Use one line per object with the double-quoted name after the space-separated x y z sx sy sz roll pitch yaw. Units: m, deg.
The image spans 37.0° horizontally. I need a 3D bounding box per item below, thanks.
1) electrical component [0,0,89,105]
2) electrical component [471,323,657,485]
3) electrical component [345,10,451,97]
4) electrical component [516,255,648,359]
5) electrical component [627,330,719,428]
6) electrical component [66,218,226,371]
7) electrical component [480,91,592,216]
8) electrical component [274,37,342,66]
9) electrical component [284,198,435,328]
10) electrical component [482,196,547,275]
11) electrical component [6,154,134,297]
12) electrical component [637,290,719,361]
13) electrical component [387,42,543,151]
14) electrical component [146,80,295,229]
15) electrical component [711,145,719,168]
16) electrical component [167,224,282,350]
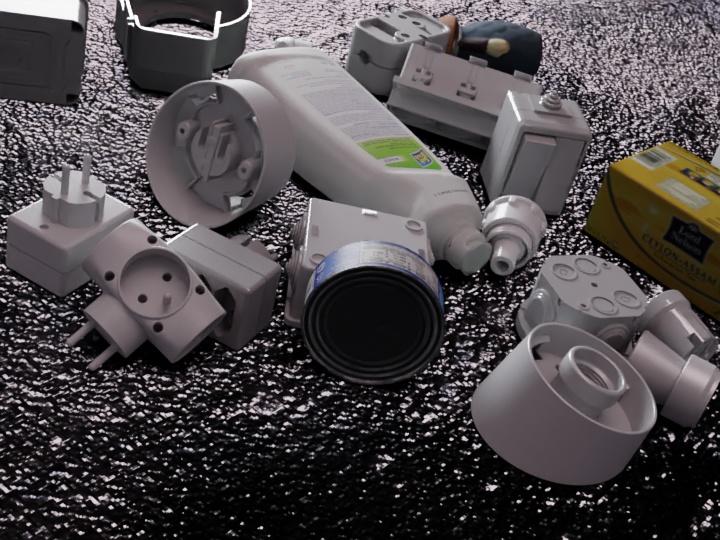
-0.271 -0.180 0.835 0.113 0.078 0.057 4 39 -16 "electrical component"
0.126 0.081 0.653 0.099 0.064 0.099 22 33 -15 "electrical component"
0.034 -0.199 0.997 0.054 0.059 0.095 36 39 27 "electrical component"
0.150 0.030 0.725 0.080 0.051 0.080 10 34 -7 "electrical component"
0.198 0.071 0.691 0.055 0.045 0.045 28 36 18 "electrical component"
-0.132 0.024 0.621 0.079 0.044 0.077 -43 88 -18 "electrical component"
0.143 -0.096 0.861 0.062 0.096 0.061 7 38 -12 "electrical component"
-0.047 -0.190 0.975 0.061 0.035 0.035 8 35 -14 "electrical component"
0.000 0.000 0.711 0.100 0.048 0.099 12 35 -7 "electrical component"
0.110 -0.021 0.789 0.048 0.048 0.062 19 41 5 "electrical component"
-0.178 -0.036 0.667 0.047 0.076 0.066 27 36 17 "electrical component"
0.220 0.043 0.745 0.040 0.040 0.046 -8 46 -31 "electrical component"
0.092 -0.147 0.932 0.121 0.063 0.078 19 -6 6 "electrical component"
-0.097 -0.084 0.754 0.099 0.099 0.064 31 31 22 "electrical component"
0.385 -0.098 0.996 0.095 0.053 0.059 -4 39 -26 "electrical component"
-0.080 0.002 0.678 0.066 0.047 0.077 26 35 16 "electrical component"
